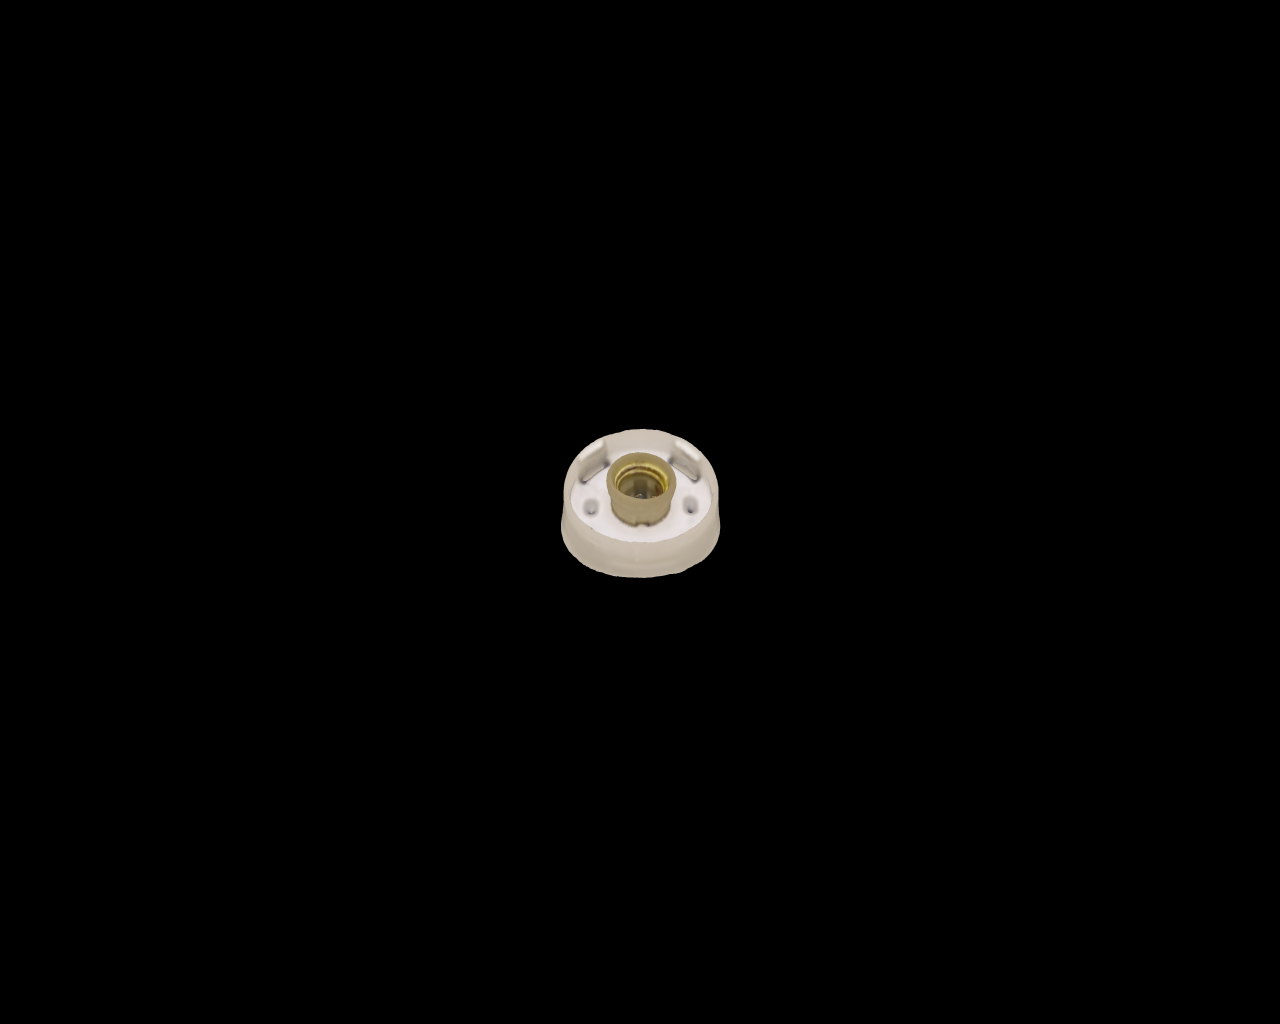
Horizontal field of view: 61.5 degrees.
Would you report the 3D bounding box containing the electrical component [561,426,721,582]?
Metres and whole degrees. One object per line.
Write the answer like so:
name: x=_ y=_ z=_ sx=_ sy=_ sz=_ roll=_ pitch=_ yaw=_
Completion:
electrical component: x=0.001 y=-0.003 z=0.650 sx=0.099 sy=0.099 sz=0.064 roll=0 pitch=-38 yaw=0
